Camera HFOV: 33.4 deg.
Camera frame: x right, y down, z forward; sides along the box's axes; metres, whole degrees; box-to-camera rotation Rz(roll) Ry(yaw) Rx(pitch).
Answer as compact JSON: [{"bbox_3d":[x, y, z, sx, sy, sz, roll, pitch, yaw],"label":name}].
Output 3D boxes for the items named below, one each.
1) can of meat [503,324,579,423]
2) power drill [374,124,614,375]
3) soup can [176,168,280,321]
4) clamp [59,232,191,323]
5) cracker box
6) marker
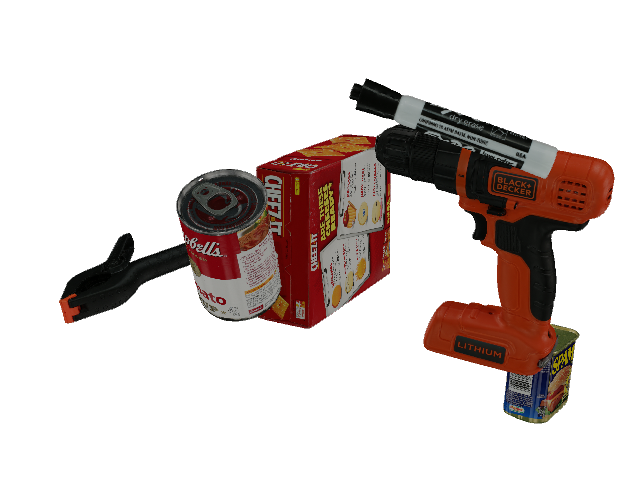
[{"bbox_3d":[0.243,0.146,1.183,0.058,0.084,0.101,12,16,30],"label":"can of meat"},{"bbox_3d":[0.125,0.005,0.838,0.185,0.188,0.057,14,31,23],"label":"power drill"},{"bbox_3d":[-0.068,0.005,0.818,0.068,0.068,0.102,0,-44,7],"label":"soup can"},{"bbox_3d":[-0.212,0.038,1.174,0.120,0.039,0.171,-4,27,30],"label":"clamp"},{"bbox_3d":[0.007,-0.018,1.152,0.072,0.164,0.213,7,17,25],"label":"cracker box"},{"bbox_3d":[0.074,-0.065,0.607,0.121,0.020,0.020,21,2,5],"label":"marker"}]
